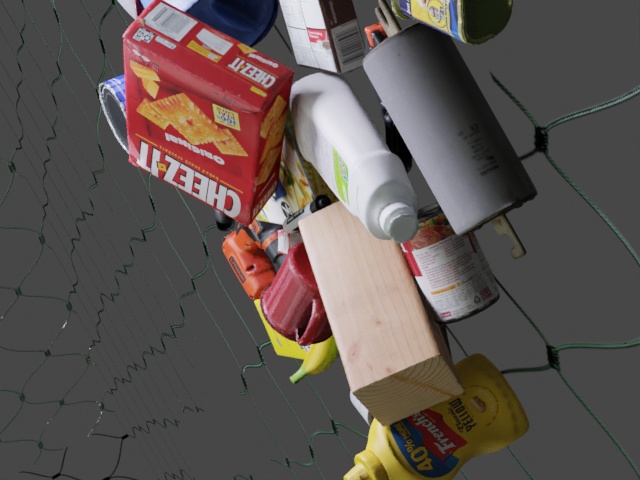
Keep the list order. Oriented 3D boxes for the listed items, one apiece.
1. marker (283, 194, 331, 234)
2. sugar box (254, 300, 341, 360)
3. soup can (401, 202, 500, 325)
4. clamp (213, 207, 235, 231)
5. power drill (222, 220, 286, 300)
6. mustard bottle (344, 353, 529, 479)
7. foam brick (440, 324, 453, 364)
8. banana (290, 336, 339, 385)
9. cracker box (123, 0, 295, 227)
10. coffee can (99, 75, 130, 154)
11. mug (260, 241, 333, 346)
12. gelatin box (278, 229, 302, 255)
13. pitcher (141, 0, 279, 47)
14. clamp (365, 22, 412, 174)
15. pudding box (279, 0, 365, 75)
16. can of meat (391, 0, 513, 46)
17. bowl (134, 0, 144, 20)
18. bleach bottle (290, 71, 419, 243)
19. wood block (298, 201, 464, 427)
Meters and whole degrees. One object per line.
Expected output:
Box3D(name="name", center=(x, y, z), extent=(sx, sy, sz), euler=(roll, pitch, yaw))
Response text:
Box3D(name="marker", center=(-0.014, -0.027, 1.137), extent=(0.020, 0.020, 0.121), euler=(63, 159, 1))
Box3D(name="sugar box", center=(-0.030, 0.119, 1.496), extent=(0.093, 0.048, 0.176), euler=(66, 160, -7))
Box3D(name="soup can", center=(0.118, 0.019, 0.996), extent=(0.102, 0.068, 0.069), euler=(65, 159, -7))
Box3D(name="clamp", center=(-0.133, -0.111, 1.349), extent=(0.164, 0.036, 0.210), euler=(-154, 55, -82))
Box3D(name="power drill", center=(-0.071, 0.014, 1.457), extent=(0.184, 0.057, 0.188), euler=(61, 156, 16))
Box3D(name="mustard bottle", center=(0.107, 0.195, 1.056), extent=(0.096, 0.191, 0.058), euler=(58, 159, 14))
Box3D(name="foam brick", center=(0.109, 0.125, 1.166), extent=(0.051, 0.053, 0.078), euler=(33, 145, 53))
Box3D(name="banana", center=(0.001, 0.097, 1.365), extent=(0.037, 0.069, 0.198), euler=(32, 128, 45))
Box3D(name="cracker box", center=(-0.121, -0.125, 1.112), extent=(0.164, 0.072, 0.214), euler=(29, 149, 10))
Box3D(name="coffee can", center=(-0.208, -0.187, 1.421), extent=(0.103, 0.140, 0.103), euler=(50, 156, 32))
Box3D(name="mug", center=(-0.010, 0.062, 1.165), extent=(0.117, 0.093, 0.082), euler=(-85, 17, -47))
Box3D(name="gelatin box", center=(-0.008, 0.002, 1.242), extent=(0.089, 0.073, 0.030), euler=(-173, 83, -81))
Box3D(name="pitcher", center=(-0.158, -0.319, 1.169), extent=(0.149, 0.144, 0.243), euler=(-50, 62, 39))
Box3D(name="clamp", center=(0.082, -0.113, 0.968), extent=(0.120, 0.039, 0.171), euler=(34, 149, 52))
Box3D(name="pudding box", center=(-0.002, -0.222, 1.040), extent=(0.090, 0.039, 0.113), euler=(27, 138, 58))
Box3D(name="can of meat", center=(0.097, -0.205, 0.800), extent=(0.084, 0.057, 0.102), euler=(38, 148, 45))
Box3D(name="bowl", center=(-0.192, -0.259, 1.288), extent=(0.162, 0.055, 0.162), euler=(174, 90, -83))
Box3D(name="bleach bottle", center=(0.037, -0.067, 0.999), extent=(0.251, 0.068, 0.102), euler=(-118, 12, -54))
Box3D(name="wood block", center=(0.058, 0.062, 1.048), extent=(0.090, 0.090, 0.206), euler=(54, -166, -52))
